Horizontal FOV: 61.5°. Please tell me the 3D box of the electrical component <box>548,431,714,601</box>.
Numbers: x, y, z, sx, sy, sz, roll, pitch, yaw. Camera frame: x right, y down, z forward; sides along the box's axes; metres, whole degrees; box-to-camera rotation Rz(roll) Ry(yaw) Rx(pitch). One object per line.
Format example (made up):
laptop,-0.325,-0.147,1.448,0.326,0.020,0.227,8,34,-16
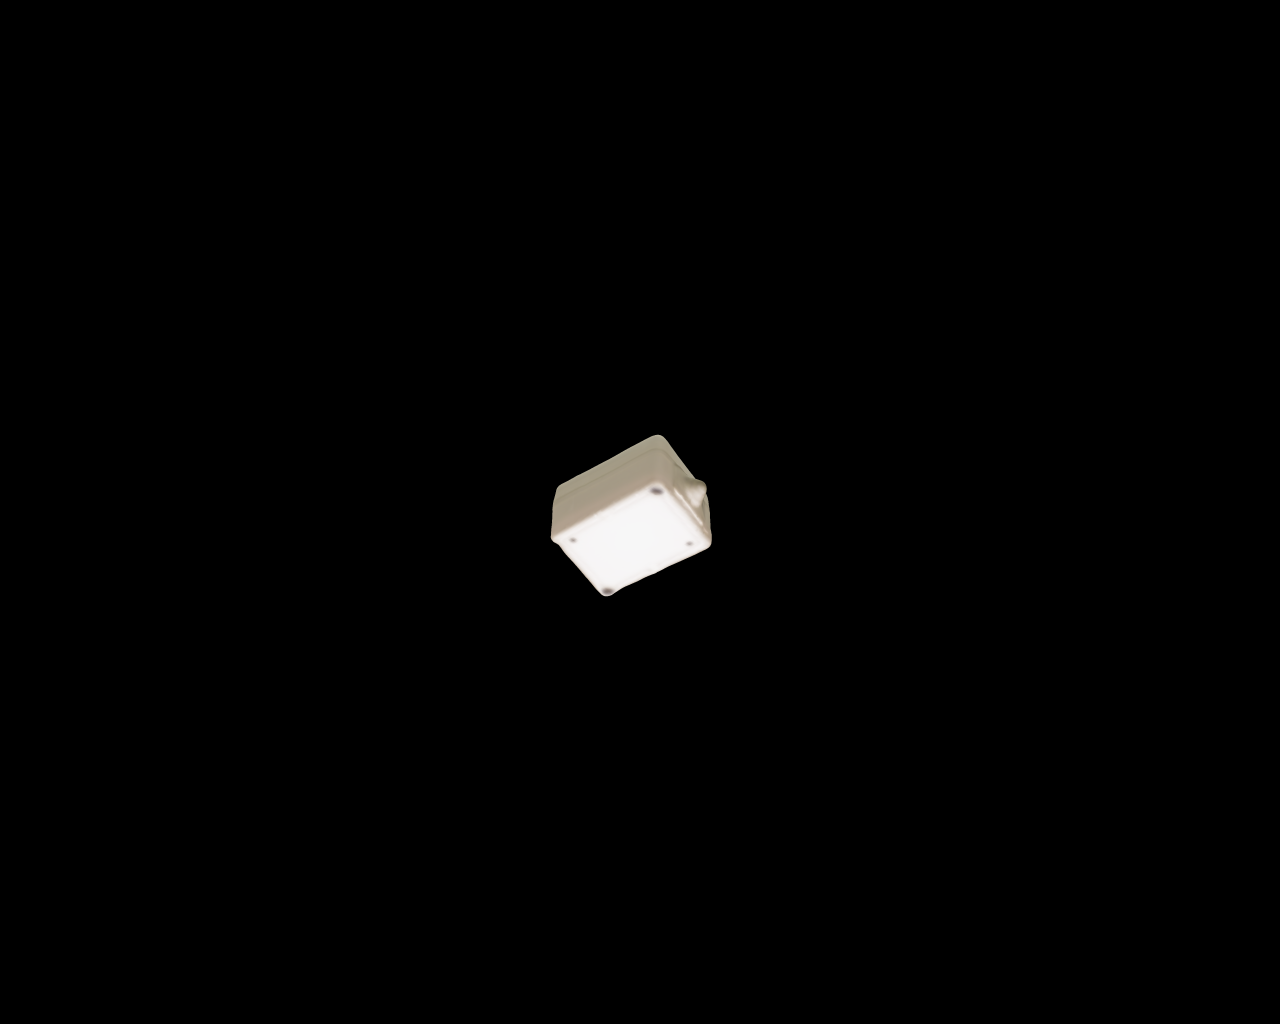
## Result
electrical component,0.001,-0.003,0.650,0.096,0.061,0.061,-27,33,19
